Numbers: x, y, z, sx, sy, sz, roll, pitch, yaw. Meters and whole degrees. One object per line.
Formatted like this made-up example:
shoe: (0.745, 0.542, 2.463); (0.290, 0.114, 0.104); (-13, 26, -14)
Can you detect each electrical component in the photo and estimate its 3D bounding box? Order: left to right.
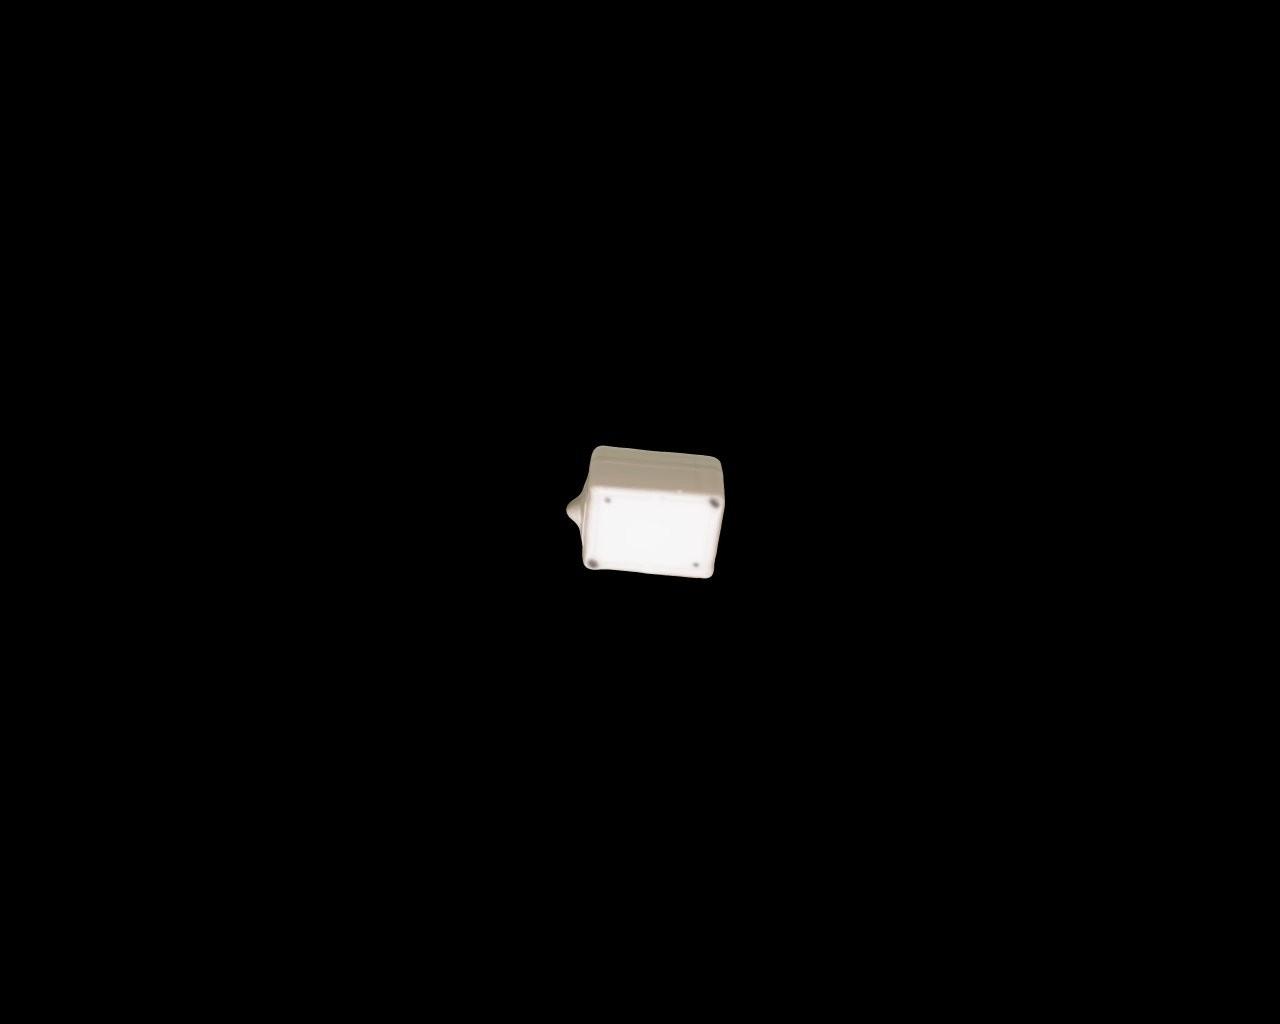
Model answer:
electrical component: (0.001, -0.003, 0.650); (0.096, 0.061, 0.061); (5, 31, -3)
